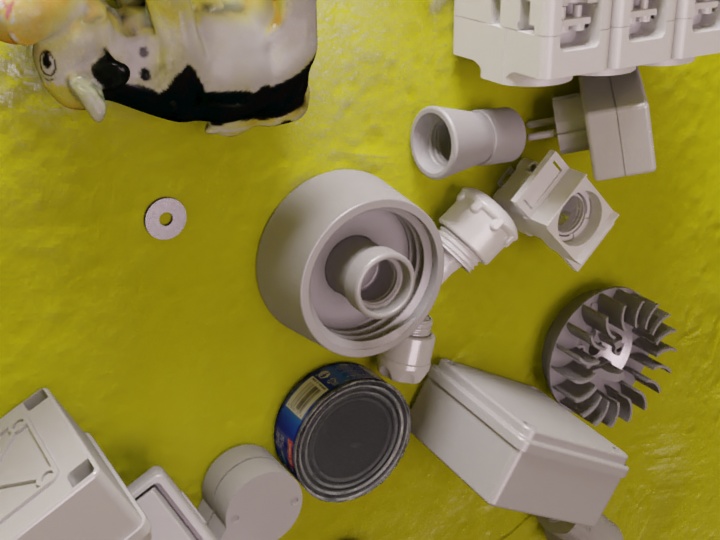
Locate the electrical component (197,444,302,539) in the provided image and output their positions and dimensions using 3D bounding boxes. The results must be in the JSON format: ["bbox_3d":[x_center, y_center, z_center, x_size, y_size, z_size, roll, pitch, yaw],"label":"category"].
[{"bbox_3d":[-0.078,0.183,0.656,0.052,0.074,0.138,24,95,-37],"label":"electrical component"}]

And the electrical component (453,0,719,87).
[{"bbox_3d":[0.141,-0.153,0.648,0.150,0.089,0.061,-13,116,-28],"label":"electrical component"}]

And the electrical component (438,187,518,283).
[{"bbox_3d":[0.066,-0.018,0.685,0.062,0.048,0.048,-46,127,1],"label":"electrical component"}]

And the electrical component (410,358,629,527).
[{"bbox_3d":[0.104,0.116,0.723,0.109,0.109,0.056,20,100,-36],"label":"electrical component"}]

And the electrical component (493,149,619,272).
[{"bbox_3d":[0.124,-0.041,0.699,0.042,0.064,0.081,-52,127,-6],"label":"electrical component"}]

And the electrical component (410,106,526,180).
[{"bbox_3d":[0.070,-0.081,0.663,0.065,0.044,0.044,-11,115,-34],"label":"electrical component"}]

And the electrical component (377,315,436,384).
[{"bbox_3d":[0.032,0.040,0.693,0.035,0.035,0.061,4,105,-34],"label":"electrical component"}]

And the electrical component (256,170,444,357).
[{"bbox_3d":[0.000,0.000,0.639,0.108,0.060,0.108,-13,115,-28],"label":"electrical component"}]

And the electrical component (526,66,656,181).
[{"bbox_3d":[0.145,-0.095,0.690,0.076,0.083,0.047,-9,121,13],"label":"electrical component"}]

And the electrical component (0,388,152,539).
[{"bbox_3d":[-0.177,0.129,0.550,0.109,0.109,0.056,-38,122,-14],"label":"electrical component"}]

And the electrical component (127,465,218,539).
[{"bbox_3d":[-0.130,0.162,0.593,0.096,0.061,0.061,-38,92,-13],"label":"electrical component"}]

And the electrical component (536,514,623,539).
[{"bbox_3d":[0.167,0.200,0.838,0.081,0.043,0.043,40,86,-37],"label":"electrical component"}]
